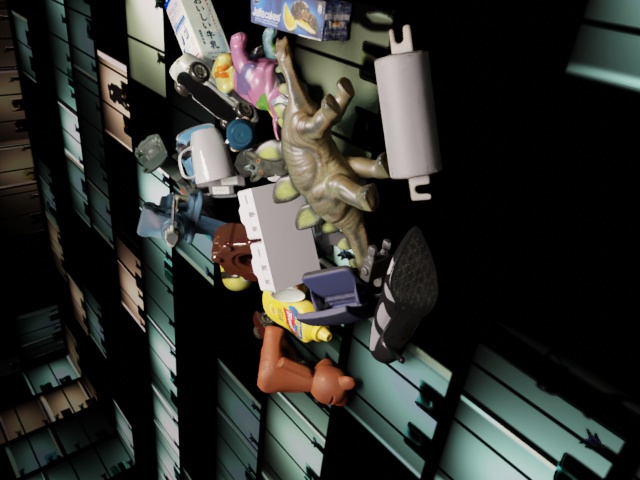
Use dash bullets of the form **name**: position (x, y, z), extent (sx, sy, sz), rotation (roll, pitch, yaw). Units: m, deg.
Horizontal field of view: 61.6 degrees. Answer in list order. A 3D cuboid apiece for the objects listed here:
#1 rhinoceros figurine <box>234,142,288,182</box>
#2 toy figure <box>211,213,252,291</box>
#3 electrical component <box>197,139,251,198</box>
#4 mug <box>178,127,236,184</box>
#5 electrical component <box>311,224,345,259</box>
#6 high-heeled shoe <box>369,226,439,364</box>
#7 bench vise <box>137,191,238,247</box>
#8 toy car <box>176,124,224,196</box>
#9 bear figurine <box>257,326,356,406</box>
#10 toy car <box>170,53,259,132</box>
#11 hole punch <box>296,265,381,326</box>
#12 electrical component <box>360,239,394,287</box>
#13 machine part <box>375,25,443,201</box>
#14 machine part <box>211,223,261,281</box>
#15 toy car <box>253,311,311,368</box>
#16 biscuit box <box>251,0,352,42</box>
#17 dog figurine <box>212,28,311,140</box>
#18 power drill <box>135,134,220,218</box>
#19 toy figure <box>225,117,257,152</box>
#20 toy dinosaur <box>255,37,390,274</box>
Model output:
- **rhinoceros figurine**: position (-0.103, -0.153, 1.037), extent (0.190, 0.112, 0.073), rotation (14, 113, 57)
- **toy figure**: position (-0.206, 0.031, 1.266), extent (0.089, 0.082, 0.180), rotation (-27, 85, 42)
- **electrical component**: position (-0.211, -0.158, 1.167), extent (0.115, 0.058, 0.134), rotation (1, 107, 10)
- **mug**: position (-0.235, -0.170, 1.090), extent (0.081, 0.109, 0.107), rotation (3, 105, 67)
- **electrical component**: position (-0.002, -0.003, 1.023), extent (0.119, 0.048, 0.074), rotation (22, 121, 47)
- **high-heeled shoe**: position (0.131, 0.094, 0.902), extent (0.145, 0.086, 0.248), rotation (-140, 58, -78)
- **bench vise**: position (-0.259, -0.036, 1.152), extent (0.224, 0.240, 0.128), rotation (-143, 68, -70)
- **toy car**: position (-0.265, -0.190, 1.248), extent (0.103, 0.109, 0.161), rotation (-134, 22, -66)
- **bear figurine**: position (-0.027, 0.265, 1.105), extent (0.120, 0.196, 0.132), rotation (100, 174, -49)
- **toy car**: position (-0.212, -0.291, 1.091), extent (0.201, 0.056, 0.073), rotation (37, 140, -26)
- **hole punch**: position (0.030, 0.116, 0.944), extent (0.142, 0.092, 0.115), rotation (-17, 136, 29)
- **electrical component**: position (0.095, 0.044, 0.904), extent (0.021, 0.063, 0.093), rotation (37, 132, 36)
- **machine part**: position (0.126, -0.175, 0.764), extent (0.079, 0.079, 0.243), rotation (6, 110, 51)
- **machine part**: position (-0.132, 0.028, 1.096), extent (0.179, 0.179, 0.056), rotation (-41, 36, 51)
- **toy car**: position (-0.086, 0.244, 1.228), extent (0.202, 0.053, 0.089), rotation (52, 150, 19)
- **biscuit box**: position (-0.038, -0.378, 0.898), extent (0.203, 0.063, 0.059), rotation (31, 127, 40)
- **dog figurine**: position (-0.096, -0.264, 0.987), extent (0.191, 0.108, 0.219), rotation (-32, 81, 51)
- **power drill**: position (-0.334, -0.149, 1.286), extent (0.086, 0.207, 0.232), rotation (-40, 56, 10)
- **toy figure**: position (-0.153, -0.201, 1.028), extent (0.057, 0.064, 0.154), rotation (51, 180, -16)
- **toy dinosaur**: position (0.016, -0.096, 0.883), extent (0.199, 0.105, 0.470), rotation (-7, 115, 41)
